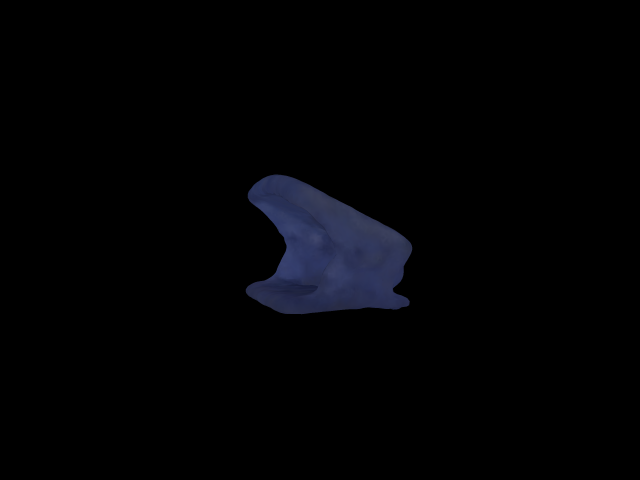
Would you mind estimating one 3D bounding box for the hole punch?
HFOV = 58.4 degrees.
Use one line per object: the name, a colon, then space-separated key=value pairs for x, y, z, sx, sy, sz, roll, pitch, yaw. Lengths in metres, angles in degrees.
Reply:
hole punch: x=0.004 y=0.001 z=0.400 sx=0.101 sy=0.091 sz=0.108 roll=-1 pitch=4 yaw=-23
